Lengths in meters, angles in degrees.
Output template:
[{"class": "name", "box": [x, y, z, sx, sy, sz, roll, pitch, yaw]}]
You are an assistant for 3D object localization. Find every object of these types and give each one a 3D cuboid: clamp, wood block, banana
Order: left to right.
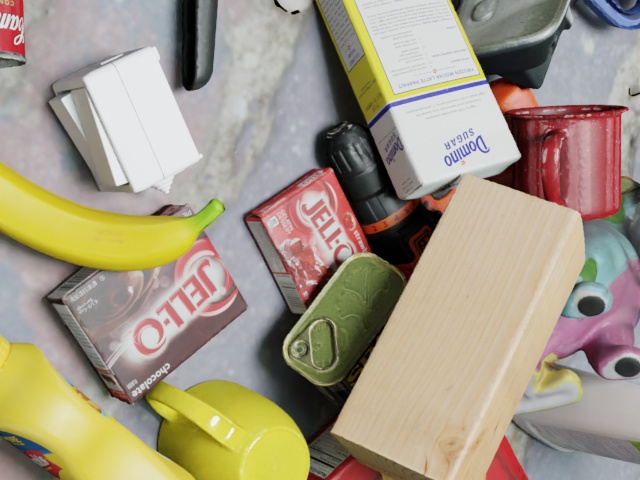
[{"class": "banana", "box": [-0.161, -0.021, 0.666, 0.197, 0.037, 0.070, 16, 104, -6]}, {"class": "clamp", "box": [-0.084, -0.218, 0.732, 0.209, 0.036, 0.164, -50, 116, -22]}, {"class": "wood block", "box": [0.102, 0.071, 0.745, 0.206, 0.091, 0.090, -62, 155, -15]}]

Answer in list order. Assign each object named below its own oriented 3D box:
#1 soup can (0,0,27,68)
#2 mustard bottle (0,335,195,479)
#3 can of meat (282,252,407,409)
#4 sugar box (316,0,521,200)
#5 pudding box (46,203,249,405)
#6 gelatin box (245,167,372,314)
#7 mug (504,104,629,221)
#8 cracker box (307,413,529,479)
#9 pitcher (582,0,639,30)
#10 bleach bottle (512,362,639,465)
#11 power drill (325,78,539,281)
[{"class": "soup can", "box": [-0.211, -0.156, 0.635, 0.068, 0.069, 0.102, -3, 93, -33]}, {"class": "mustard bottle", "box": [-0.161, 0.118, 0.666, 0.191, 0.096, 0.058, 47, 69, -26]}, {"class": "can of meat", "box": [0.030, 0.073, 0.792, 0.102, 0.058, 0.084, -52, 149, -10]}, {"class": "sugar box", "box": [0.071, -0.123, 0.796, 0.093, 0.048, 0.176, -16, 80, -26]}, {"class": "pudding box", "box": [-0.115, 0.041, 0.726, 0.113, 0.039, 0.090, -39, 112, -26]}, {"class": "gelatin box", "box": [-0.005, 0.001, 0.801, 0.073, 0.030, 0.089, -36, 112, -27]}, {"class": "mug", "box": [0.186, -0.058, 0.811, 0.117, 0.093, 0.081, -30, 119, -67]}, {"class": "cracker box", "box": [0.058, 0.212, 0.830, 0.213, 0.072, 0.164, -39, 112, -25]}, {"class": "pitcher", "box": [0.256, -0.306, 0.904, 0.242, 0.145, 0.149, 35, 50, -26]}, {"class": "bleach bottle", "box": [0.271, 0.153, 0.858, 0.102, 0.251, 0.068, 32, 76, -31]}, {"class": "power drill", "box": [0.105, -0.051, 0.857, 0.187, 0.057, 0.184, -40, 112, -23]}]
